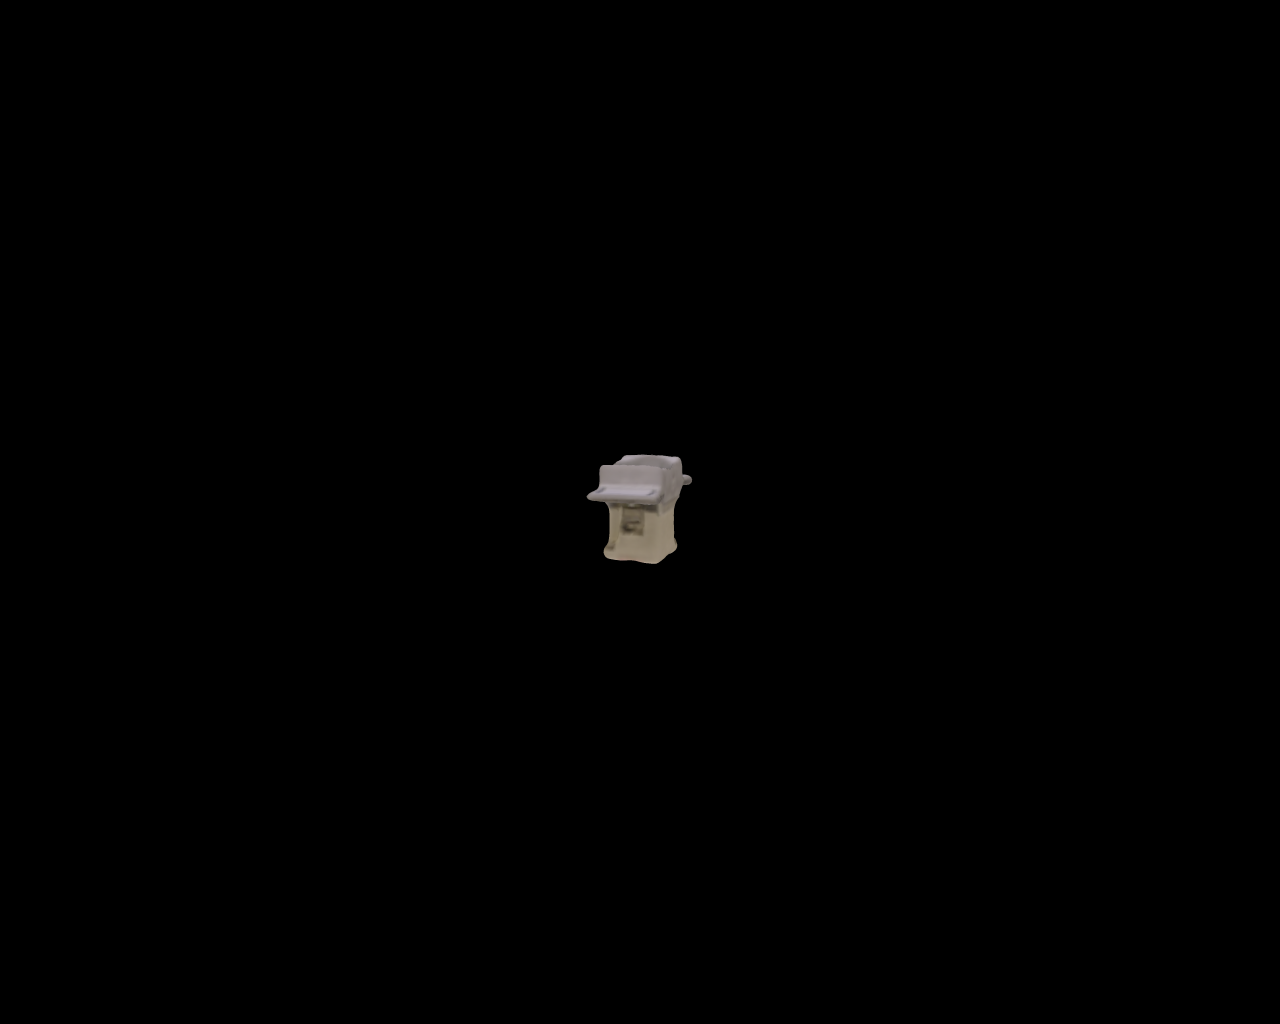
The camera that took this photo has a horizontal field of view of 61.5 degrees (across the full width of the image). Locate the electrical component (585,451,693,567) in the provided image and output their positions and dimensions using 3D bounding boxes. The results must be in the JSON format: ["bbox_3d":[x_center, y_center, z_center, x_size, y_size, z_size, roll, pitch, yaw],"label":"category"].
[{"bbox_3d":[0.001,-0.003,0.650,0.042,0.063,0.081,4,13,19],"label":"electrical component"}]
